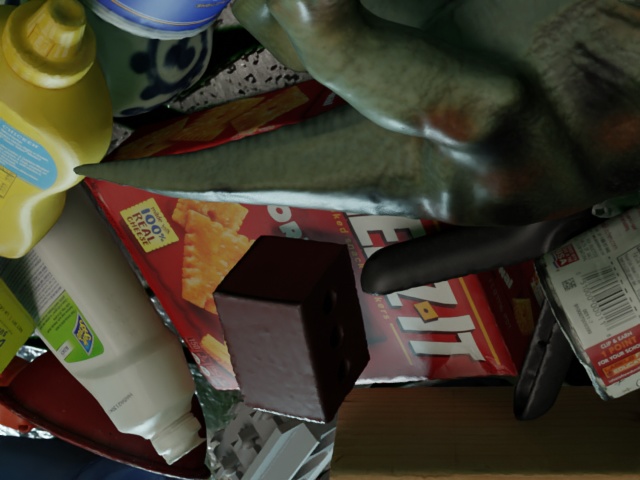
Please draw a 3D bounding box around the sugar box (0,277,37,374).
[{"bbox_3d":[-0.264,0.013,0.645,0.176,0.048,0.093,20,153,24],"label":"sugar box"}]

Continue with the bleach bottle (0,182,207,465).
[{"bbox_3d":[-0.156,0.031,0.669,0.251,0.068,0.103,55,142,5],"label":"bleach bottle"}]

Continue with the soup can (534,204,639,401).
[{"bbox_3d":[0.147,0.015,0.432,0.102,0.068,0.068,-28,109,14],"label":"soup can"}]

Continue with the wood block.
[{"bbox_3d":[0.112,0.132,0.540,0.206,0.090,0.090,-2,111,7],"label":"wood block"}]

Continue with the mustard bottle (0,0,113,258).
[{"bbox_3d":[-0.154,-0.062,0.533,0.096,0.058,0.192,43,144,-7],"label":"mustard bottle"}]

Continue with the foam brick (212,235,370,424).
[{"bbox_3d":[-0.013,0.045,0.538,0.051,0.053,0.078,7,128,27],"label":"foam brick"}]

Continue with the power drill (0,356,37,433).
[{"bbox_3d":[-0.248,0.056,0.807,0.185,0.057,0.188,18,130,26],"label":"power drill"}]

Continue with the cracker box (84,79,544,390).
[{"bbox_3d":[-0.004,0.001,0.587,0.214,0.072,0.164,-8,120,37],"label":"cracker box"}]

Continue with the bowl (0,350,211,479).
[{"bbox_3d":[-0.141,0.112,0.747,0.162,0.055,0.162,23,176,2],"label":"bowl"}]

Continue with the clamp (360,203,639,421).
[{"bbox_3d":[0.118,0.009,0.489,0.172,0.039,0.120,-34,118,16],"label":"clamp"}]

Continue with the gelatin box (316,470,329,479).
[{"bbox_3d":[0.018,0.203,0.768,0.073,0.030,0.089,42,137,-5],"label":"gelatin box"}]

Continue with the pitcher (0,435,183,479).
[{"bbox_3d":[-0.223,0.220,0.847,0.243,0.145,0.149,-4,135,47],"label":"pitcher"}]

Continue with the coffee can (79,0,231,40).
[{"bbox_3d":[-0.048,-0.166,0.456,0.103,0.102,0.141,47,136,-9],"label":"coffee can"}]
